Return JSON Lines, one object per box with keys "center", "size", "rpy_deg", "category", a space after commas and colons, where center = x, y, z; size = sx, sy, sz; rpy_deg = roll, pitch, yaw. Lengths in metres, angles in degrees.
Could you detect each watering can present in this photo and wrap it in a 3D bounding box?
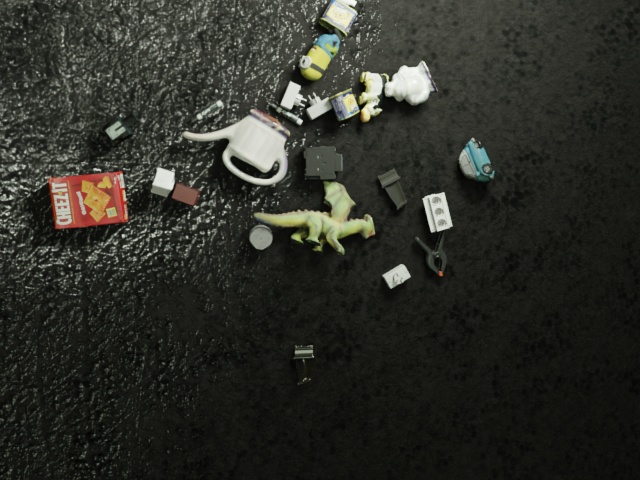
{"center": [-0.247, -0.325, 1.672], "size": [0.346, 0.104, 0.224], "rpy_deg": [31, 90, -10], "category": "watering can"}

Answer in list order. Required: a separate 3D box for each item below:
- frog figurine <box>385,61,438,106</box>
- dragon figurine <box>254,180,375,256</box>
{"center": [0.294, -0.513, 1.729], "size": [0.159, 0.125, 0.135], "rpy_deg": [-24, 115, 6], "category": "frog figurine"}
{"center": [0.005, -0.088, 1.749], "size": [0.409, 0.121, 0.246], "rpy_deg": [27, 74, -11], "category": "dragon figurine"}
